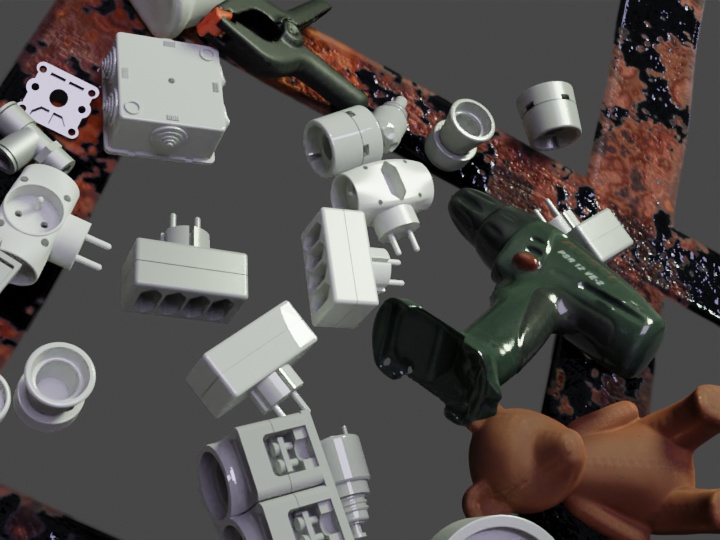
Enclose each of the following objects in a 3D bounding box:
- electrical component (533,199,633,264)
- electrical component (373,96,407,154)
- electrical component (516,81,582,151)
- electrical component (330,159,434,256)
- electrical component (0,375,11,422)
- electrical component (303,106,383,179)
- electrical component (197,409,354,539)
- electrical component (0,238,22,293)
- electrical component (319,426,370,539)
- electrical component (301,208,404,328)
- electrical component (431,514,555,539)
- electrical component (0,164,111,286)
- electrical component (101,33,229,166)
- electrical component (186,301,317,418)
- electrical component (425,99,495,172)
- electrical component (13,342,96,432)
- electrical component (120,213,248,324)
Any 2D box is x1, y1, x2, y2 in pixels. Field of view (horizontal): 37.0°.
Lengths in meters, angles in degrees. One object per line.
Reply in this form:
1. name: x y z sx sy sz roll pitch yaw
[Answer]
1. electrical component: 0.179 -0.027 0.938 0.047 0.083 0.075 -27 78 -35
2. electrical component: 0.026 -0.131 0.950 0.035 0.035 0.061 34 51 -6
3. electrical component: 0.181 -0.145 1.025 0.055 0.055 0.047 0 67 -27
4. electrical component: 0.025 -0.048 0.897 0.077 0.043 0.079 -12 71 -32
5. electrical component: -0.245 0.088 0.681 0.040 0.046 0.040 12 58 -21
6. electrical component: -0.015 -0.106 0.903 0.047 0.055 0.055 -19 73 -29
7. electrical component: -0.052 0.180 0.699 0.062 0.089 0.150 -9 68 -30
8. electrical component: -0.287 0.025 0.685 0.079 0.063 0.121 33 53 -6
9. electrical component: -0.012 0.153 0.766 0.040 0.040 0.078 -5 66 -29
10. electrical component: 0.000 0.000 0.854 0.076 0.047 0.083 4 61 -25
11. electrical component: 0.089 0.226 0.758 0.108 0.060 0.108 2 81 -14
12. electrical component: -0.216 -0.025 0.760 0.079 0.044 0.077 25 55 -12
13. electrical component: -0.155 -0.136 0.851 0.100 0.048 0.099 5 60 -24
14. electrical component: -0.066 0.079 0.776 0.083 0.047 0.075 -34 81 -36
15. electrical component: 0.088 -0.119 0.961 0.045 0.055 0.045 12 58 -21
16. electrical component: -0.201 0.078 0.703 0.045 0.055 0.045 12 58 -21
17. electrical component: -0.129 -0.008 0.793 0.083 0.047 0.075 9 60 -23
